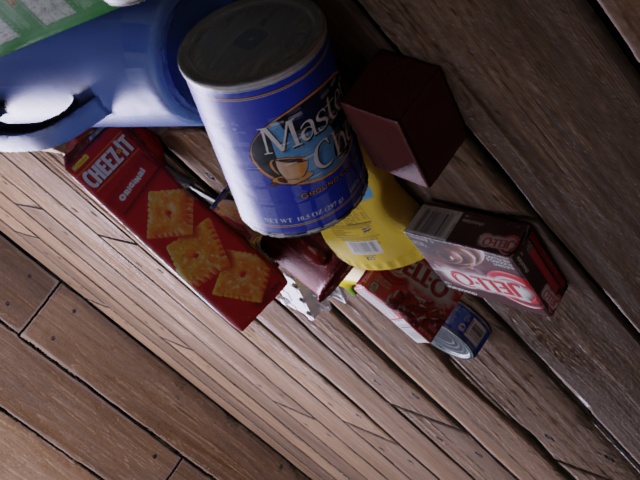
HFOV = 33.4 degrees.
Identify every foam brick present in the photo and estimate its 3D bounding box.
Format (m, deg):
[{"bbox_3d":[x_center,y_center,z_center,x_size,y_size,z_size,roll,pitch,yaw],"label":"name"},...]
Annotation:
[{"bbox_3d":[0.059,-0.084,0.736,0.053,0.051,0.078,25,161,35],"label":"foam brick"}]

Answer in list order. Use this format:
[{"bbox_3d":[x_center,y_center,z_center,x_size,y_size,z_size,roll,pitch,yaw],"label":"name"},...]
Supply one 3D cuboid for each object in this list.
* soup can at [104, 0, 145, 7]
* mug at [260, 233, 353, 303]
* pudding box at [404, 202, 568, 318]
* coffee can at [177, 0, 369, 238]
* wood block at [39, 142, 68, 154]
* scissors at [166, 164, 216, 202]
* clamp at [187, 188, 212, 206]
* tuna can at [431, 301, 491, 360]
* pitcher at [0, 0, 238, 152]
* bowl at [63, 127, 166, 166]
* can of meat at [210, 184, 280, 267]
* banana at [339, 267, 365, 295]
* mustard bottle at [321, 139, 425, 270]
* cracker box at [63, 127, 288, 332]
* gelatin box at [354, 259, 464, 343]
[{"bbox_3d":[-0.134,-0.202,0.652,0.069,0.068,0.102,22,159,39],"label":"soup can"},{"bbox_3d":[-0.007,0.001,1.027,0.081,0.093,0.117,38,-166,9],"label":"mug"},{"bbox_3d":[0.137,0.015,0.881,0.114,0.039,0.090,18,157,45],"label":"pudding box"},{"bbox_3d":[-0.030,-0.086,0.752,0.103,0.102,0.140,24,147,36],"label":"coffee can"},{"bbox_3d":[-0.314,-0.149,0.960,0.091,0.090,0.205,9,173,23],"label":"wood block"},{"bbox_3d":[-0.177,-0.081,1.289,0.202,0.016,0.096,23,160,37],"label":"scissors"},{"bbox_3d":[-0.103,0.001,1.327,0.210,0.036,0.165,35,172,-16],"label":"clamp"},{"bbox_3d":[0.133,0.088,1.110,0.086,0.033,0.086,32,164,10],"label":"tuna can"},{"bbox_3d":[-0.173,-0.141,0.844,0.243,0.149,0.144,9,-170,41],"label":"pitcher"},{"bbox_3d":[-0.233,-0.107,1.228,0.162,0.055,0.162,29,153,17],"label":"bowl"},{"bbox_3d":[-0.074,-0.013,1.151,0.102,0.084,0.057,31,165,15],"label":"can of meat"},{"bbox_3d":[0.061,0.037,1.112,0.069,0.037,0.198,26,170,-26],"label":"banana"},{"bbox_3d":[0.017,-0.050,0.897,0.096,0.058,0.191,-2,144,36],"label":"mustard bottle"},{"bbox_3d":[-0.139,-0.022,1.002,0.213,0.072,0.164,45,175,-16],"label":"cracker box"},{"bbox_3d":[0.086,0.042,1.001,0.089,0.073,0.030,41,162,-15],"label":"gelatin box"}]
